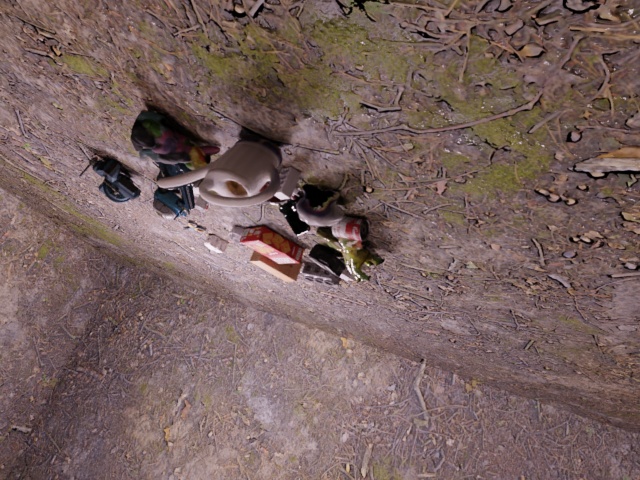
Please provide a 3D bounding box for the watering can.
[{"bbox_3d":[-0.242,-0.180,1.338,0.349,0.229,0.101,13,140,26],"label":"watering can"}]

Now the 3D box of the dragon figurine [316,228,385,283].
[{"bbox_3d":[0.085,0.033,1.805,0.242,0.123,0.408,43,167,-8],"label":"dragon figurine"}]

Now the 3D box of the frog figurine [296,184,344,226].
[{"bbox_3d":[0.005,-0.076,1.514,0.137,0.125,0.156,-2,144,8],"label":"frog figurine"}]
